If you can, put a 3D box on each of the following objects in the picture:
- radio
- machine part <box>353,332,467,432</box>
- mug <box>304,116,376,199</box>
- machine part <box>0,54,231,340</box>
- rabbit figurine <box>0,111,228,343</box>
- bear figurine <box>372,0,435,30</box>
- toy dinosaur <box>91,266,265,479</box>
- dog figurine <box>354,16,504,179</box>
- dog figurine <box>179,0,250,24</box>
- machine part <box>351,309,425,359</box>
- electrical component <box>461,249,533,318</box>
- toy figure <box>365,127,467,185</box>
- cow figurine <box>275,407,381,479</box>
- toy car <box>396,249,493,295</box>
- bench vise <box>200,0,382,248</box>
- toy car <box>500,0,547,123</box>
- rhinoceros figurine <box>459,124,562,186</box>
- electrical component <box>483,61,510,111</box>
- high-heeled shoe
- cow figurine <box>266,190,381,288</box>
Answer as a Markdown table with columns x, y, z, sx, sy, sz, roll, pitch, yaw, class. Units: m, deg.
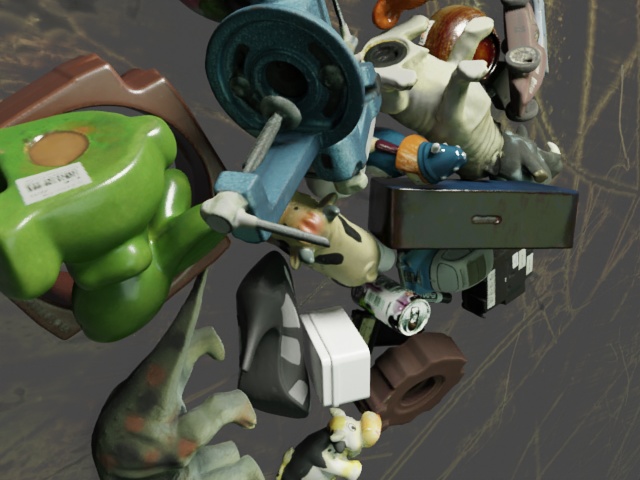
| x | y | z | sx | sy | sz | roll | pitch | yaw | class |
| --- | --- | --- | --- | --- | --- | --- | --- | --- | --- |
| 0.176 | -0.035 | 0.656 | 0.230 | 0.131 | 0.073 | 1 | 101 | -10 | radio |
| 0.137 | 0.212 | 0.804 | 0.179 | 0.056 | 0.179 | -21 | 139 | -19 | machine part |
| 0.022 | -0.095 | 0.582 | 0.081 | 0.110 | 0.107 | -13 | 127 | -25 | mug |
| -0.187 | -0.035 | 0.457 | 0.201 | 0.087 | 0.201 | -41 | 131 | -16 | machine part |
| -0.151 | -0.004 | 0.389 | 0.159 | 0.121 | 0.170 | -34 | 145 | -30 | rabbit figurine |
| 0.088 | -0.315 | 0.519 | 0.120 | 0.132 | 0.195 | -33 | 120 | -17 | bear figurine |
| -0.171 | 0.225 | 0.573 | 0.192 | 0.131 | 0.404 | -21 | 115 | -30 | toy dinosaur |
| 0.127 | -0.146 | 0.633 | 0.121 | 0.173 | 0.190 | -61 | 152 | -28 | dog figurine |
| -0.136 | -0.238 | 0.396 | 0.219 | 0.109 | 0.191 | -22 | 125 | -23 | dog figurine |
| 0.091 | 0.135 | 0.781 | 0.139 | 0.039 | 0.084 | 4 | 99 | -37 | machine part |
| 0.293 | 0.048 | 0.883 | 0.134 | 0.058 | 0.114 | -26 | 125 | -27 | electrical component |
| 0.097 | -0.093 | 0.603 | 0.064 | 0.155 | 0.057 | -19 | 118 | -32 | toy figure |
| 0.011 | 0.291 | 0.748 | 0.098 | 0.068 | 0.167 | 30 | 107 | -7 | cow figurine |
| 0.189 | 0.021 | 0.762 | 0.162 | 0.103 | 0.109 | -31 | 125 | -25 | toy car |
| -0.022 | -0.082 | 0.413 | 0.223 | 0.129 | 0.241 | 82 | 23 | -49 | bench vise |
| 0.251 | -0.233 | 0.665 | 0.089 | 0.053 | 0.202 | 71 | 23 | -49 | toy car |
| 0.269 | -0.115 | 0.767 | 0.190 | 0.112 | 0.073 | 14 | 139 | -27 | rhinoceros figurine |
| 0.260 | -0.216 | 0.763 | 0.094 | 0.021 | 0.063 | -52 | 132 | -7 | electrical component |
| -0.050 | 0.127 | 0.669 | 0.248 | 0.086 | 0.145 | 73 | 25 | -56 | high-heeled shoe |
| -0.001 | -0.002 | 0.588 | 0.194 | 0.127 | 0.085 | 33 | 85 | -44 | cow figurine |
